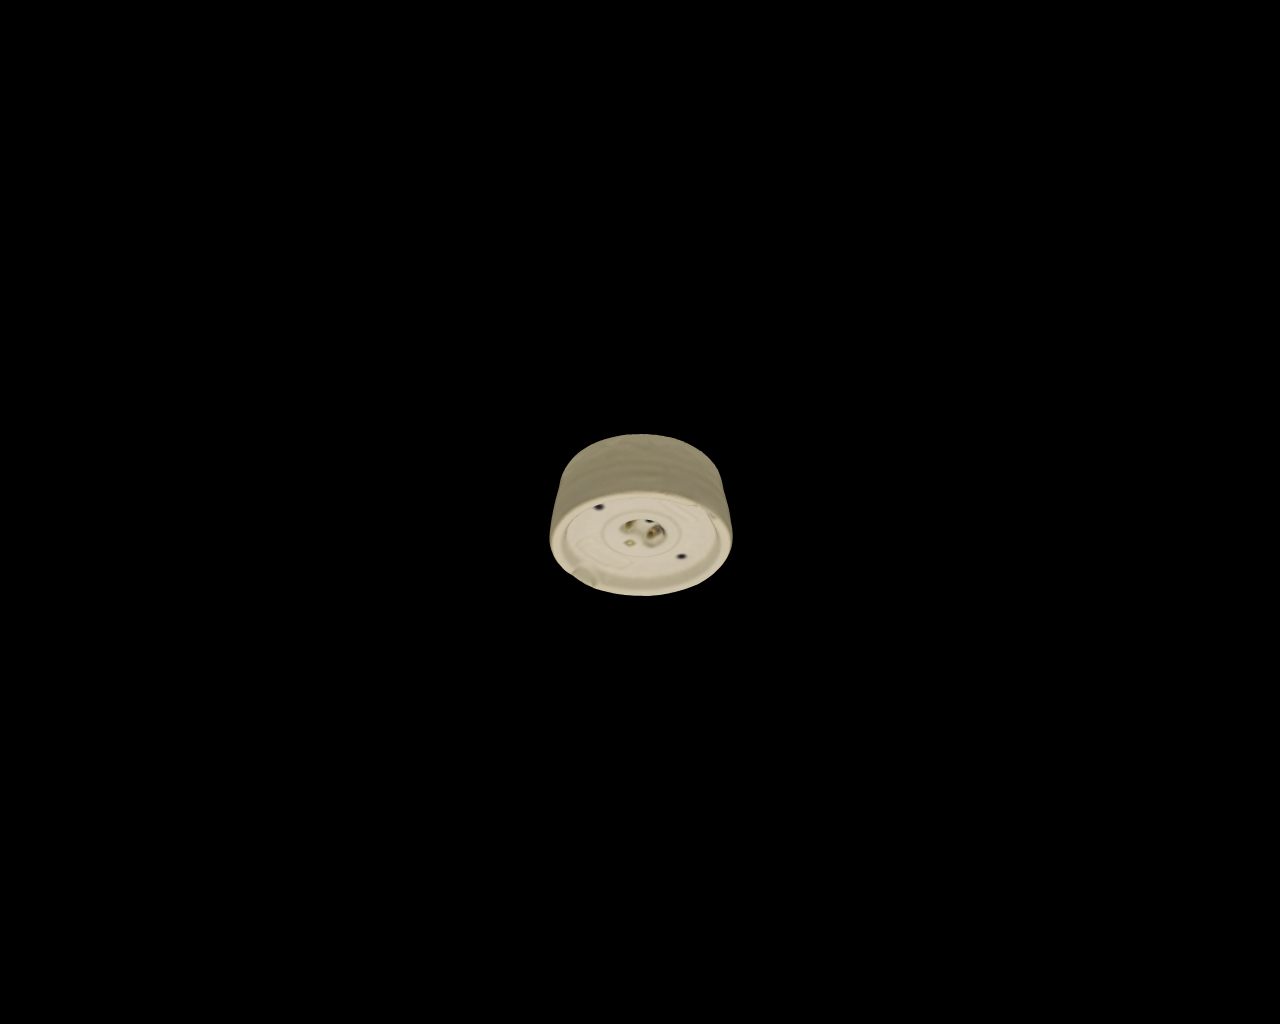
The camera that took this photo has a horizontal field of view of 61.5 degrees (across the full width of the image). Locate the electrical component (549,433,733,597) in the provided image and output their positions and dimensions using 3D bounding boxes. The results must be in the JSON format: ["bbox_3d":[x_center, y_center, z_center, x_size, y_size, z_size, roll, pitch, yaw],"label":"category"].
[{"bbox_3d":[0.001,-0.003,0.650,0.108,0.060,0.108,0,-37,0],"label":"electrical component"}]
